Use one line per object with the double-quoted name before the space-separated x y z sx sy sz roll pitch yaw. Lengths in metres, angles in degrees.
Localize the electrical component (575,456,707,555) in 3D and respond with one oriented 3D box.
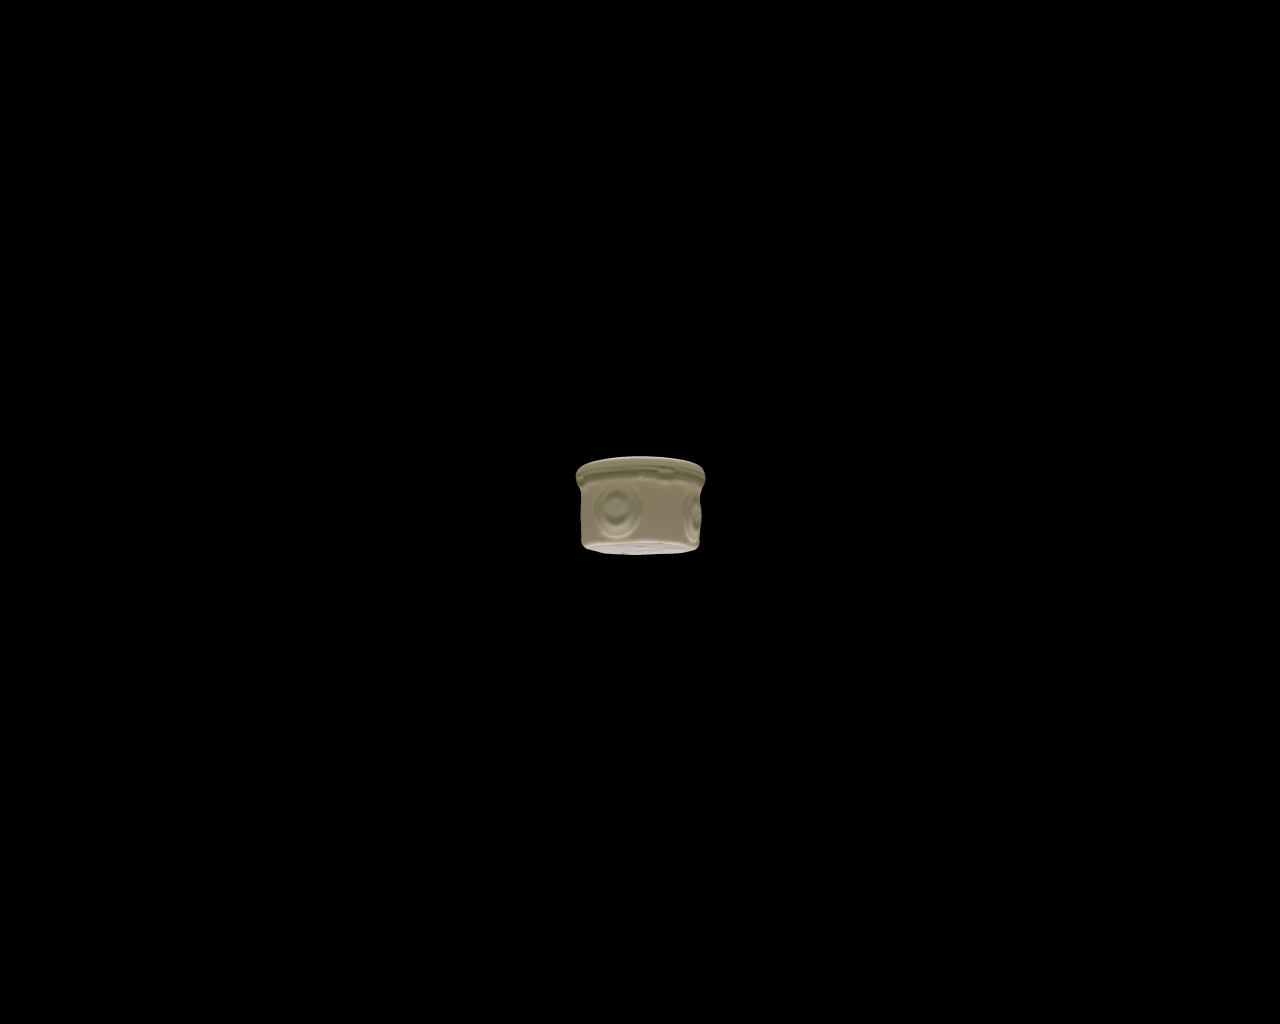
"electrical component" 0.001 -0.003 0.650 0.080 0.051 0.080 0 -9 0
